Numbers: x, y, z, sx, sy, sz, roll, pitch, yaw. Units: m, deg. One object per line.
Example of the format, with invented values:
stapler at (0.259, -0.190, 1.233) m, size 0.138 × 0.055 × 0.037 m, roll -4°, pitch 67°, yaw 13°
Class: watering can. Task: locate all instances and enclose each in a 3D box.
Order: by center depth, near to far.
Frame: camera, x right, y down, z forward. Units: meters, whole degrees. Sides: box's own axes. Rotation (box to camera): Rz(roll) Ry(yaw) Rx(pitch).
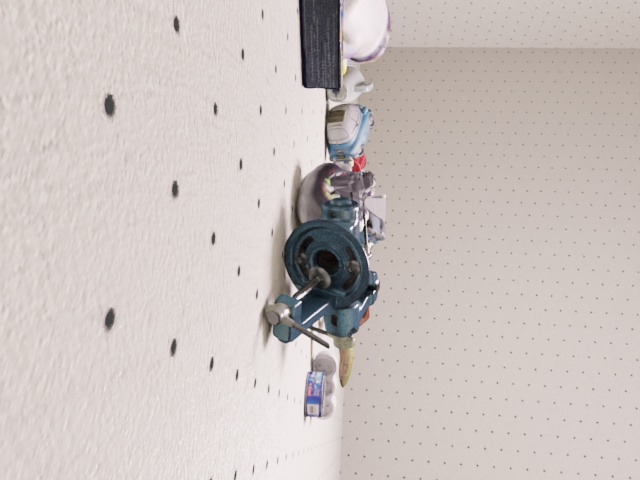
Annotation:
watering can at (0.056, -0.467, 0.914) m, size 0.222 × 0.104 × 0.352 m, roll 33°, pitch 59°, yaw -62°

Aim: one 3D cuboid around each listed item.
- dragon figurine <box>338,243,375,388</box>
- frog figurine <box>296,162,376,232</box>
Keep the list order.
dragon figurine at (0.021, 0.081, 1.033) m, size 0.240 × 0.122 × 0.416 m, roll 34°, pitch 53°, yaw -60°
frog figurine at (0.002, -0.041, 0.815) m, size 0.157 × 0.122 × 0.140 m, roll -38°, pitch -132°, yaw 47°
